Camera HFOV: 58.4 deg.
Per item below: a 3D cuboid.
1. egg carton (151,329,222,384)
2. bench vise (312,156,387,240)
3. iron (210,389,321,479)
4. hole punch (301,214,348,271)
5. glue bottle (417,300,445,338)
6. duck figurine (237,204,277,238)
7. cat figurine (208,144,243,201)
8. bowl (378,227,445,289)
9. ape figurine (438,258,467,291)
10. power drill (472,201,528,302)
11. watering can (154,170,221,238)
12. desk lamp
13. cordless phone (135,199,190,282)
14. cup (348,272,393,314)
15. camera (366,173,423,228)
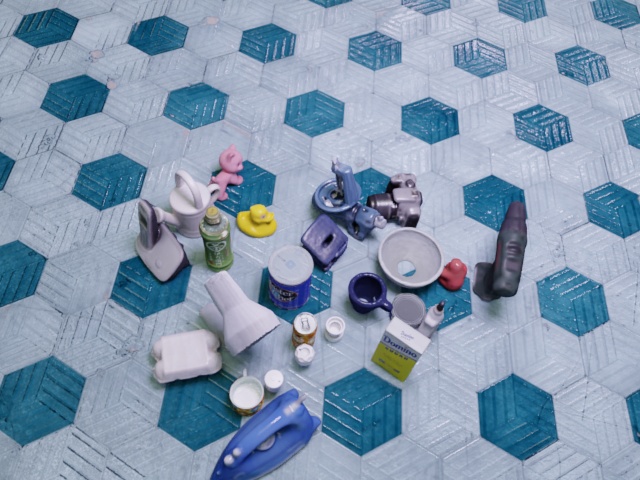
[{"bbox_3d":[-0.294,0.257,1.265,0.150,0.069,0.107,-10,60,-11],"label":"egg carton"},{"bbox_3d":[0.081,-0.114,1.433,0.207,0.220,0.121,17,59,6],"label":"bench vise"},{"bbox_3d":[-0.120,0.403,1.150,0.259,0.141,0.118,-35,67,-23],"label":"iron"},{"bbox_3d":[0.013,0.005,1.431,0.101,0.091,0.109,33,62,14],"label":"hole punch"},{"bbox_3d":[0.256,0.180,1.299,0.037,0.173,0.078,34,62,15],"label":"glue bottle"},{"bbox_3d":[-0.161,-0.058,1.457,0.104,0.086,0.077,12,59,2],"label":"duck figurine"},{"bbox_3d":[-0.247,-0.186,1.508,0.067,0.118,0.128,30,61,13],"label":"cat figurine"},{"bbox_3d":[0.222,0.056,1.428,0.167,0.075,0.167,2,59,-4],"label":"bowl"},{"bbox_3d":[0.331,0.077,1.415,0.078,0.092,0.076,2,59,-3],"label":"ape figurine"},{"bbox_3d":[0.434,0.048,1.373,0.075,0.208,0.230,12,59,3],"label":"power drill"},{"bbox_3d":[-0.321,-0.090,1.399,0.100,0.194,0.173,27,61,12],"label":"watering can"},{"bbox_3d":[-0.184,0.169,1.243,0.118,0.213,0.203,-33,67,-22],"label":"desk lamp"},{"bbox_3d":[-0.380,-0.001,1.345,0.094,0.185,0.147,-37,68,-23],"label":"cordless phone"},{"bbox_3d":[0.118,0.143,1.355,0.117,0.095,0.092,35,62,16],"label":"cup"},{"bbox_3d":[0.193,-0.108,1.509,0.137,0.101,0.143,-2,59,-6],"label":"camera"}]
